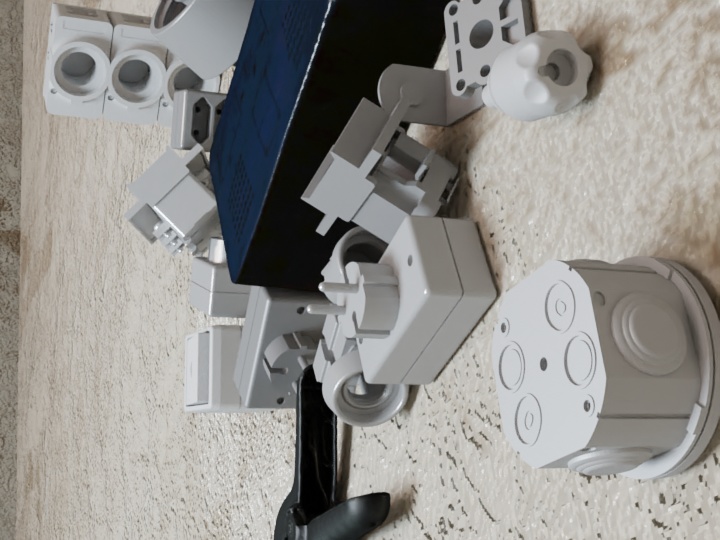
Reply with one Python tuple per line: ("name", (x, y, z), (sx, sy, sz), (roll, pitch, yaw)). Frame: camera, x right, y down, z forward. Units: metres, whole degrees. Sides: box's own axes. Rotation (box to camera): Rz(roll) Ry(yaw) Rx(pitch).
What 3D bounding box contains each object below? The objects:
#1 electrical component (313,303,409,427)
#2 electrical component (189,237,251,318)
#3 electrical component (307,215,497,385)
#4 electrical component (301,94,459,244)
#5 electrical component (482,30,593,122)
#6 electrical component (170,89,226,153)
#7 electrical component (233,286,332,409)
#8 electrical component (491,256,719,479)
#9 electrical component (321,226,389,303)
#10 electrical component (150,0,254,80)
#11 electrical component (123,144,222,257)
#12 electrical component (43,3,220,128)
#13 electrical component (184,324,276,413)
("electrical component", (0.001, 0.053, 0.595), (0.055, 0.048, 0.066), (-110, 32, -57))
("electrical component", (-0.101, -0.005, 0.842), (0.066, 0.047, 0.076), (-162, 76, -66))
("electrical component", (0.012, 0.016, 0.531), (0.083, 0.076, 0.047), (120, 146, -47))
("electrical component", (0.012, -0.045, 0.549), (0.042, 0.064, 0.081), (-61, 6, -34))
("electrical component", (0.071, -0.080, 0.460), (0.061, 0.035, 0.035), (174, 99, -70))
("electrical component", (-0.123, -0.120, 0.885), (0.077, 0.066, 0.047), (-164, 78, -67))
("electrical component", (-0.045, 0.056, 0.699), (0.075, 0.047, 0.083), (-126, 45, -57))
("electrical component", (0.087, 0.034, 0.384), (0.080, 0.051, 0.080), (-177, 90, -67))
("electrical component", (0.000, 0.000, 0.611), (0.046, 0.040, 0.040), (137, 132, -66))
("electrical component", (-0.104, -0.195, 0.755), (0.108, 0.060, 0.108), (-38, 33, 31))
("electrical component", (-0.142, -0.050, 0.870), (0.078, 0.063, 0.121), (-45, -3, -7))
("electrical component", (-0.210, -0.185, 0.993), (0.061, 0.150, 0.089), (-125, 43, -57))
("electrical component", (-0.103, 0.077, 0.817), (0.096, 0.061, 0.061), (159, 112, -65))
